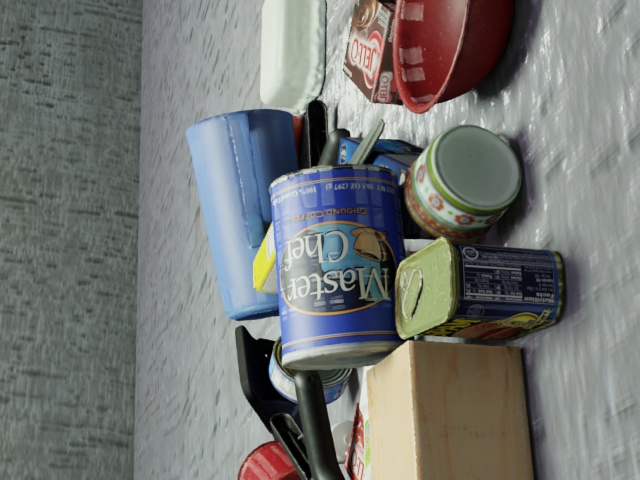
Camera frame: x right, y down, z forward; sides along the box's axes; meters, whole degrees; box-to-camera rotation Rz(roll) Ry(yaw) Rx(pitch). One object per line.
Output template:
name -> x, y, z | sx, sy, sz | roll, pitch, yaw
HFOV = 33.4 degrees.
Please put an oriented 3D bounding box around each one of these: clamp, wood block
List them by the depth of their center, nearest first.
wood block -> 0.092, 0.183, 0.742 | 0.091, 0.090, 0.206 | 128, 144, -63
clamp -> 0.006, 0.230, 1.018 | 0.165, 0.036, 0.210 | 104, 145, -58
clamp -> 0.004, -0.067, 1.208 | 0.120, 0.039, 0.171 | -123, 33, -72

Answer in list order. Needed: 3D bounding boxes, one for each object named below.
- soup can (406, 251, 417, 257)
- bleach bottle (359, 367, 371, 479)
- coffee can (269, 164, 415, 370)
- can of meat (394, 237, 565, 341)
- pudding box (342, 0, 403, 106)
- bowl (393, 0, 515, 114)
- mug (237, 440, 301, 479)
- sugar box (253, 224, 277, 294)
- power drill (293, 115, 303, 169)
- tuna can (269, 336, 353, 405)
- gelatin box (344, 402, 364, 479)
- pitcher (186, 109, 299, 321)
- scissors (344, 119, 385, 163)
soup can -> 0.047, 0.041, 0.913 | 0.069, 0.102, 0.068 | -177, 90, -74
bleach bottle -> 0.070, 0.185, 0.873 | 0.103, 0.068, 0.251 | 120, 152, -54
coffee can -> 0.017, 0.023, 0.817 | 0.103, 0.102, 0.140 | 140, 127, -68
can of meat -> 0.108, 0.037, 0.734 | 0.102, 0.083, 0.057 | 140, 132, -68
pudding box -> 0.059, -0.191, 1.043 | 0.113, 0.039, 0.090 | -116, 34, -63
bowl -> 0.108, -0.177, 0.838 | 0.162, 0.055, 0.162 | -176, 90, -74
mug -> -0.041, 0.287, 1.173 | 0.117, 0.093, 0.082 | -67, 21, -2
sugar box -> -0.007, 0.001, 1.132 | 0.176, 0.093, 0.048 | 119, 151, -54
power drill -> -0.075, -0.089, 1.461 | 0.188, 0.057, 0.184 | -144, 63, -68
tuna can -> -0.010, 0.133, 1.119 | 0.086, 0.086, 0.034 | -104, 22, -48
gelatin box -> 0.051, 0.203, 0.987 | 0.089, 0.030, 0.073 | -123, 39, -65
pitcher -> -0.079, -0.031, 1.278 | 0.145, 0.148, 0.243 | -17, 79, 40
scissors -> 0.024, -0.039, 0.951 | 0.202, 0.016, 0.096 | 157, 113, -73
